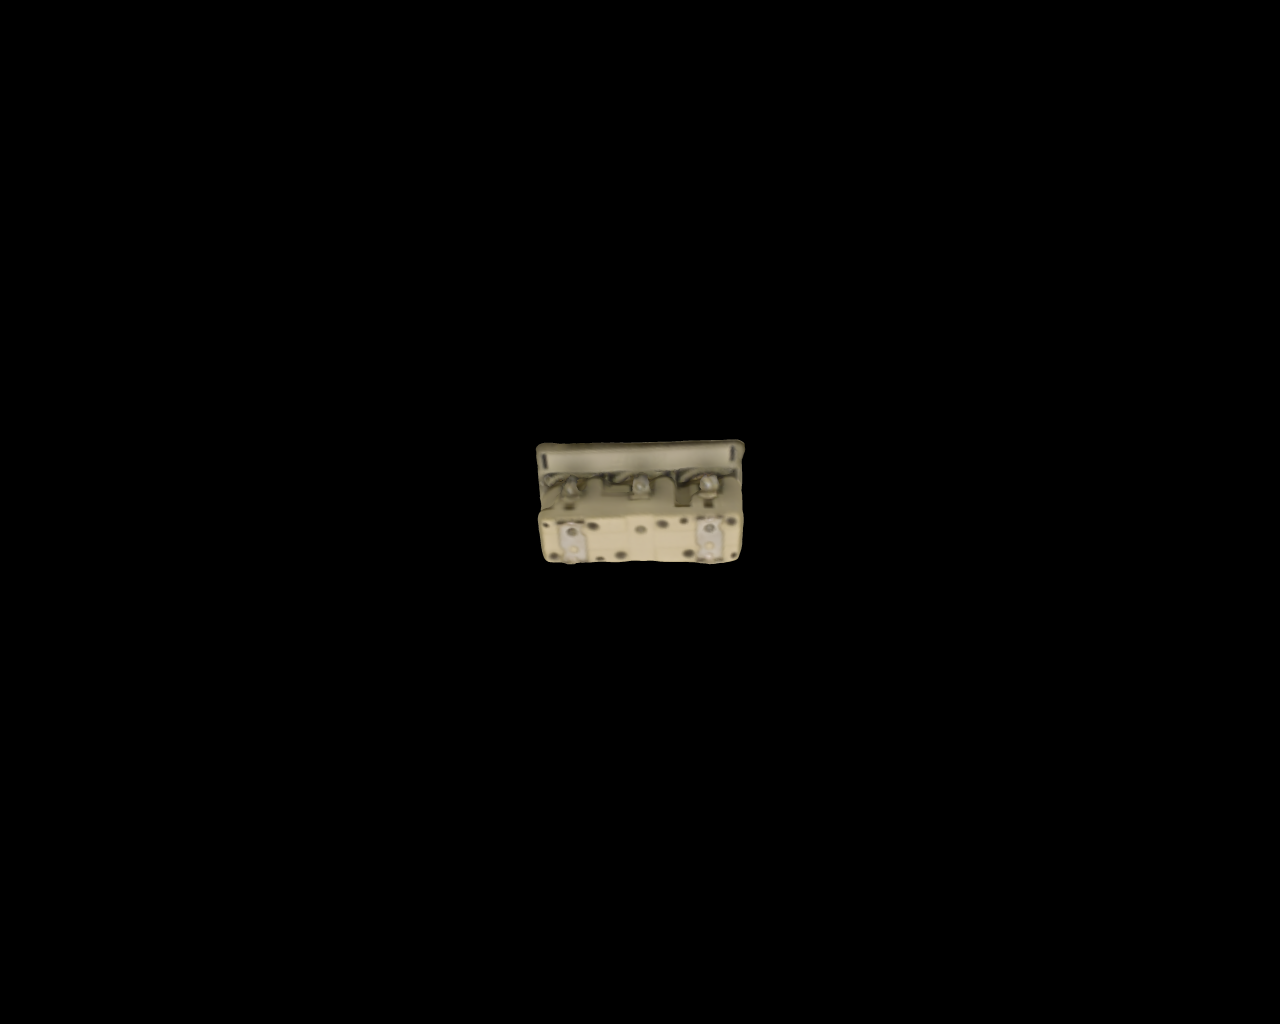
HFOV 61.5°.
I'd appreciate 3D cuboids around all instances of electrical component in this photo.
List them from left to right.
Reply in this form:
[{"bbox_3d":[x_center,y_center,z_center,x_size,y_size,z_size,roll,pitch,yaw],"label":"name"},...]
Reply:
[{"bbox_3d":[0.001,-0.003,0.650,0.121,0.078,0.063,0,44,0],"label":"electrical component"}]
